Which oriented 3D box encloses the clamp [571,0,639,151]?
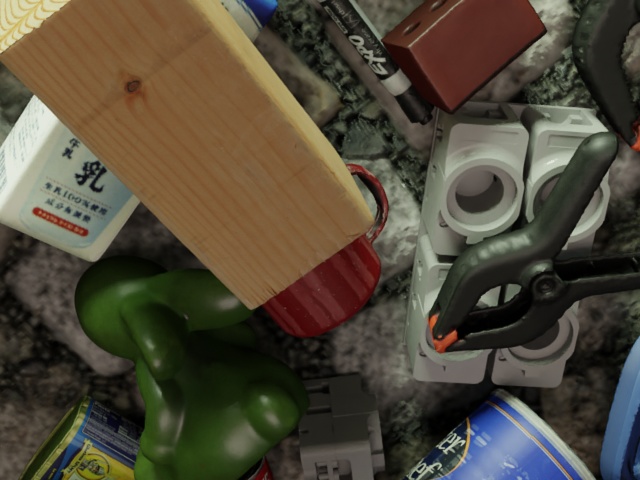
[{"bbox_3d":[0.194,-0.156,0.651,0.164,0.036,0.210,2,118,-7],"label":"clamp"}]

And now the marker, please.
[{"bbox_3d":[0.034,-0.120,0.672,0.020,0.020,0.121,-35,112,13],"label":"marker"}]

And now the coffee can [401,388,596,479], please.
[{"bbox_3d":[0.106,0.186,0.728,0.140,0.103,0.102,-42,112,-7],"label":"coffee can"}]

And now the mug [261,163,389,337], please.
[{"bbox_3d":[-0.005,0.001,0.695,0.117,0.093,0.081,-42,117,-8],"label":"mug"}]

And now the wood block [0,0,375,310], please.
[{"bbox_3d":[-0.068,-0.069,0.567,0.091,0.090,0.206,-35,128,7],"label":"wood block"}]

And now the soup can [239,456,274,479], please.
[{"bbox_3d":[-0.059,0.206,0.796,0.068,0.068,0.102,-16,116,5],"label":"soup can"}]

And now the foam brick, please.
[{"bbox_3d":[0.086,-0.124,0.646,0.078,0.053,0.051,-41,113,-1],"label":"foam brick"}]

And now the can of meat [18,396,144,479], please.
[{"bbox_3d":[-0.165,0.174,0.782,0.084,0.057,0.102,34,109,-15],"label":"can of meat"}]

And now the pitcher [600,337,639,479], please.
[{"bbox_3d":[0.264,0.135,0.743,0.149,0.145,0.243,13,118,7],"label":"pitcher"}]

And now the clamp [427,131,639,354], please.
[{"bbox_3d":[0.136,0.010,0.659,0.171,0.039,0.120,-27,113,10],"label":"clamp"}]
